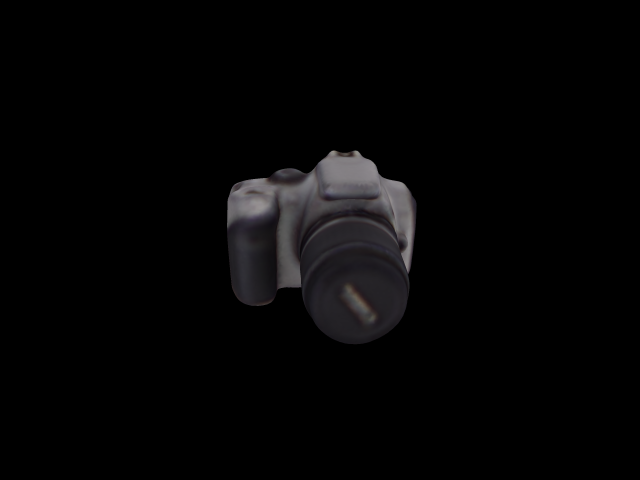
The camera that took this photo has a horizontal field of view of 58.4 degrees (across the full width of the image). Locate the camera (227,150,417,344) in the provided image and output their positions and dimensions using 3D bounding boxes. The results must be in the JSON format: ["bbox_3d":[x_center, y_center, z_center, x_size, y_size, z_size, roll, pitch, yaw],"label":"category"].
[{"bbox_3d":[0.004,0.001,0.400,0.143,0.101,0.136,-2,27,-3],"label":"camera"}]
